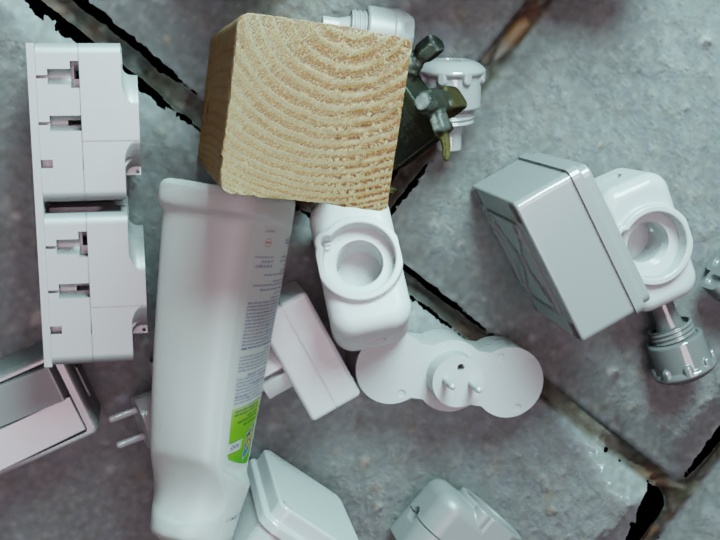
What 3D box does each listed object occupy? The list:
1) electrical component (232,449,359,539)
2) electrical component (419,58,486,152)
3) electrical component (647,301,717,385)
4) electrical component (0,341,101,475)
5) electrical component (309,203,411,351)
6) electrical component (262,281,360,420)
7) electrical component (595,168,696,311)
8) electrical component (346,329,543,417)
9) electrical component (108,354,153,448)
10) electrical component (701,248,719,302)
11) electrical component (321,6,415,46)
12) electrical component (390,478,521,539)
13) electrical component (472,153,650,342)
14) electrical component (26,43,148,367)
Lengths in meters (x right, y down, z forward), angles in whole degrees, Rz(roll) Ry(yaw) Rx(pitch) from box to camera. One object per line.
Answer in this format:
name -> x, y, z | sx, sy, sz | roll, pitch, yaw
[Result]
electrical component -> -0.049, 0.178, 0.728 | 0.078, 0.113, 0.057 | 37, 92, -15
electrical component -> 0.062, -0.113, 0.738 | 0.048, 0.048, 0.062 | -4, 108, -11
electrical component -> 0.235, 0.052, 0.803 | 0.048, 0.048, 0.062 | -23, 97, -7
electrical component -> -0.226, 0.093, 0.703 | 0.096, 0.061, 0.061 | -24, 104, -7
electrical component -> 0.000, 0.000, 0.716 | 0.054, 0.059, 0.095 | -12, 74, -2
electrical component -> -0.055, 0.064, 0.742 | 0.076, 0.047, 0.083 | -29, 104, -6
electrical component -> 0.200, -0.022, 0.774 | 0.054, 0.059, 0.095 | -24, 103, -7
electrical component -> 0.064, 0.074, 0.754 | 0.138, 0.074, 0.052 | 8, 98, -13
electrical component -> -0.130, 0.097, 0.729 | 0.079, 0.044, 0.077 | -19, 103, -21
electrical component -> 0.303, 0.002, 0.801 | 0.057, 0.058, 0.078 | 41, 90, -12
electrical component -> 0.004, -0.160, 0.722 | 0.061, 0.035, 0.035 | 6, 98, -10
electrical component -> 0.078, 0.200, 0.790 | 0.095, 0.054, 0.059 | 40, 90, -15
electrical component -> 0.135, -0.019, 0.736 | 0.056, 0.108, 0.108 | -30, 104, -3
electrical component -> -0.166, -0.044, 0.669 | 0.060, 0.105, 0.186 | -2, 100, -11
